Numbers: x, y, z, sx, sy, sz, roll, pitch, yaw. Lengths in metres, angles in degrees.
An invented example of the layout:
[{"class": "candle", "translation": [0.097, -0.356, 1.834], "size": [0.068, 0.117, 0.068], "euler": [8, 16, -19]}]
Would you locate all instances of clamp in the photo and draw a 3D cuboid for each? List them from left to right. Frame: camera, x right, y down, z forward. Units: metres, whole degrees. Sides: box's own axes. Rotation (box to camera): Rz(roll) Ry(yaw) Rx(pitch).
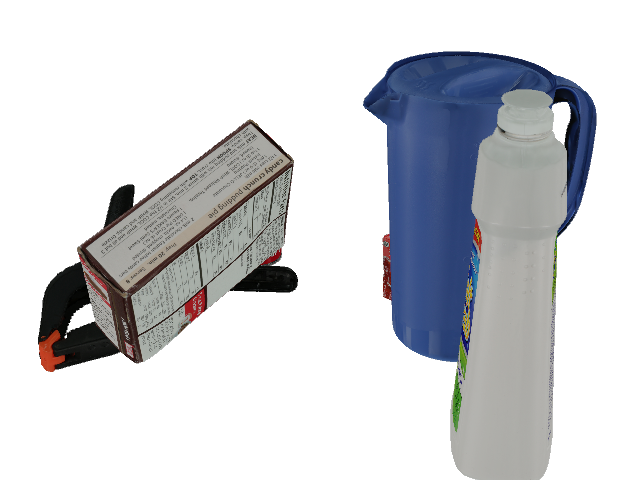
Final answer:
[{"class": "clamp", "translation": [-0.153, 0.025, 0.793], "size": [0.120, 0.039, 0.171], "euler": [32, 50, 26]}, {"class": "clamp", "translation": [-0.150, 0.040, 1.055], "size": [0.210, 0.036, 0.164], "euler": [13, 21, 38]}]

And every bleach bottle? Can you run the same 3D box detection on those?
[{"class": "bleach bottle", "translation": [0.118, 0.026, 0.660], "size": [0.068, 0.251, 0.102], "euler": [3, 30, 8]}]

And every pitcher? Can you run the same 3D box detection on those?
[{"class": "pitcher", "translation": [0.127, -0.027, 0.881], "size": [0.149, 0.243, 0.144], "euler": [17, 32, 30]}]

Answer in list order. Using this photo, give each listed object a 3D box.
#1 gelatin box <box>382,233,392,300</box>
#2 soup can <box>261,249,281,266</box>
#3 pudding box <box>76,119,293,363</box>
[{"class": "gelatin box", "translation": [0.112, 0.040, 1.323], "size": [0.030, 0.089, 0.073], "euler": [-26, 35, -38]}, {"class": "soup can", "translation": [-0.081, -0.027, 1.273], "size": [0.068, 0.102, 0.068], "euler": [0, 27, 0]}, {"class": "pudding box", "translation": [-0.066, 0.002, 0.545], "size": [0.113, 0.039, 0.090], "euler": [-42, -18, -23]}]
